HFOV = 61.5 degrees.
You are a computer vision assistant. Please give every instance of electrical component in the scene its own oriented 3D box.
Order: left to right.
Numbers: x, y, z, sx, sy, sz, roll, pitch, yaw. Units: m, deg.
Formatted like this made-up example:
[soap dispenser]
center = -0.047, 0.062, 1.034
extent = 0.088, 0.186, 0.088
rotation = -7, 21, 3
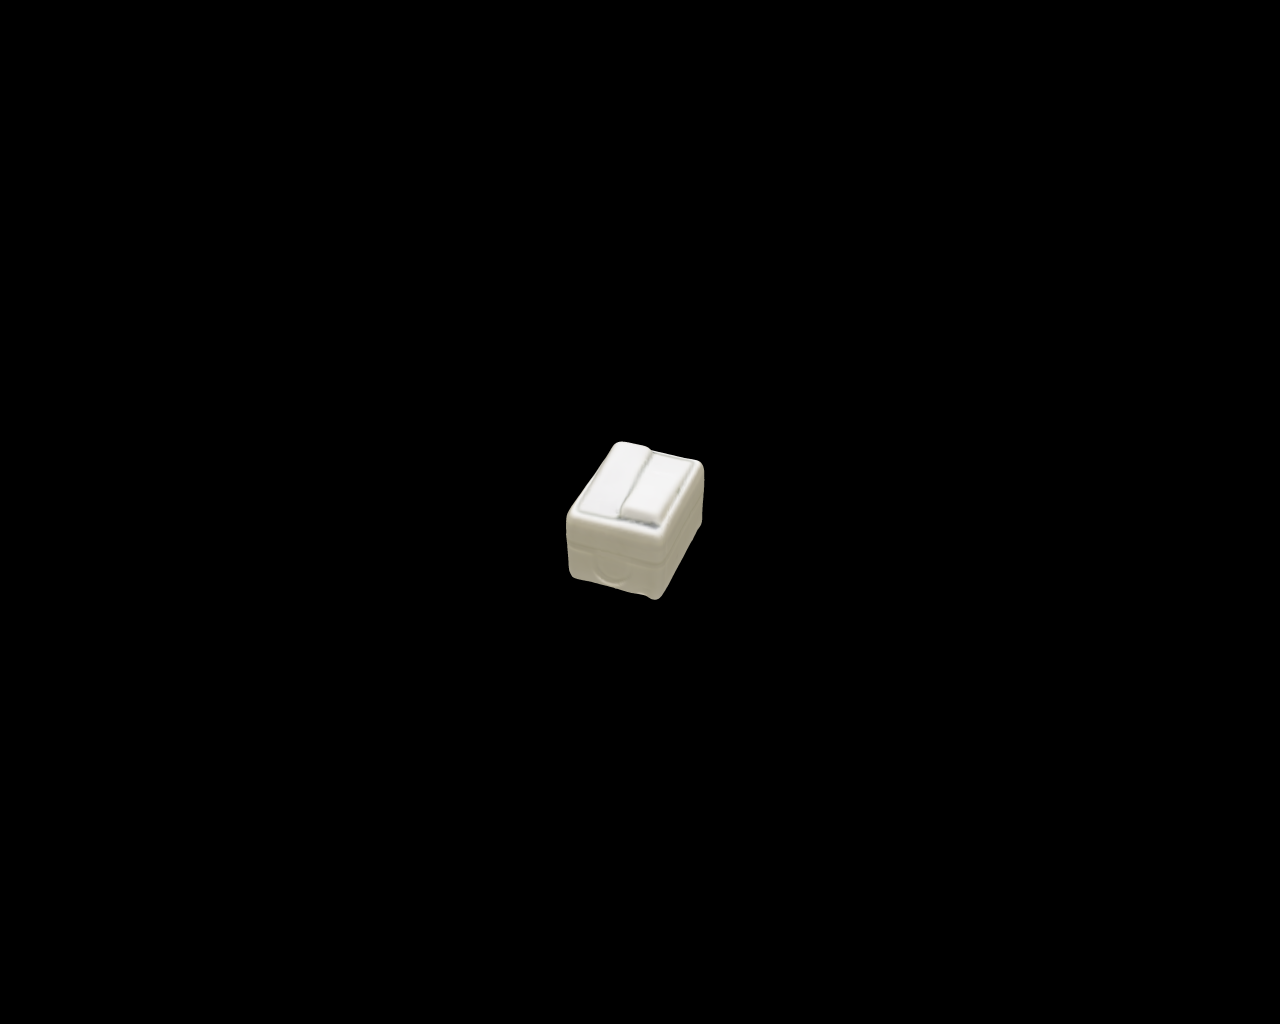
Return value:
[electrical component]
center = 0.001, -0.003, 0.650
extent = 0.062, 0.061, 0.096
rotation = 14, 42, 16
